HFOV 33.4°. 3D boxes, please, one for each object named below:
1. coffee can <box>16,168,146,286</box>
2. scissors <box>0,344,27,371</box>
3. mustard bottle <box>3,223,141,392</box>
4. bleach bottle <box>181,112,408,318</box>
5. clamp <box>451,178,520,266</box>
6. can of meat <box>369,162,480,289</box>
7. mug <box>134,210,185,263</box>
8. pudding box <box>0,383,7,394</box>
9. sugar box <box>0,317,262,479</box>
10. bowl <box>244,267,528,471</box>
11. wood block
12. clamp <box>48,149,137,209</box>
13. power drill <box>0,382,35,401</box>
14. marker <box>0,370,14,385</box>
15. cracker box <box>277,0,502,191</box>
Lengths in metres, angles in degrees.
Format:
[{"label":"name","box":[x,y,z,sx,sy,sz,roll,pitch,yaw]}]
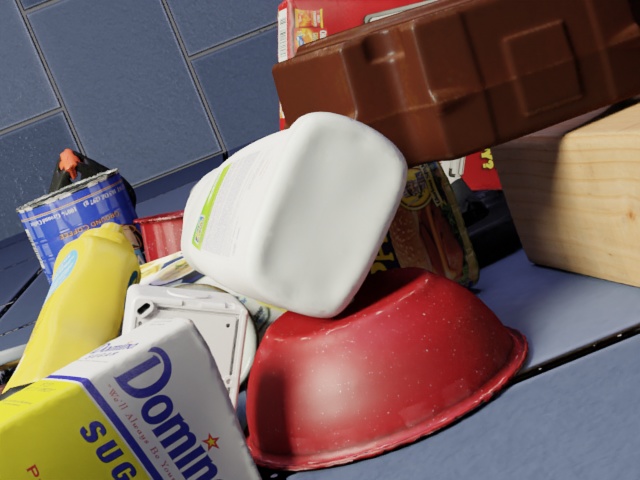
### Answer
[{"label":"coffee can","box":[-0.211,0.016,1.008,0.103,0.140,0.103,-21,10,4]},{"label":"scissors","box":[-0.197,0.088,0.952,0.201,0.016,0.096,-13,-9,-21]},{"label":"mustard bottle","box":[-0.153,0.054,0.679,0.191,0.058,0.096,-84,20,-51]},{"label":"bleach bottle","box":[-0.035,-0.019,0.635,0.102,0.068,0.251,-66,18,-3]},{"label":"clamp","box":[0.118,-0.018,0.798,0.120,0.039,0.171,-13,13,44]},{"label":"can of meat","box":[0.045,0.001,0.681,0.083,0.102,0.058,-23,9,-21]},{"label":"mug","box":[-0.119,0.015,0.944,0.093,0.081,0.117,-13,7,-42]},{"label":"pudding box","box":[-0.233,0.135,0.721,0.090,0.039,0.113,-18,11,20]},{"label":"sugar box","box":[-0.112,0.110,0.453,0.175,0.093,0.048,-29,14,-34]},{"label":"bowl","box":[0.024,0.057,0.561,0.162,0.055,0.162,-21,10,4]},{"label":"wood block","box":[0.186,-0.033,0.598,0.090,0.090,0.206,-23,10,-12]},{"label":"clamp","box":[-0.220,-0.013,1.122,0.164,0.210,0.036,-19,46,-14]},{"label":"power drill","box":[-0.214,0.137,0.523,0.184,0.057,0.188,-45,17,-25]},{"label":"marker","box":[-0.286,0.126,0.936,0.020,0.020,0.121,-22,10,-3]},{"label":"cracker box","box":[0.072,-0.121,0.913,0.213,0.164,0.072,-3,6,-11]}]
